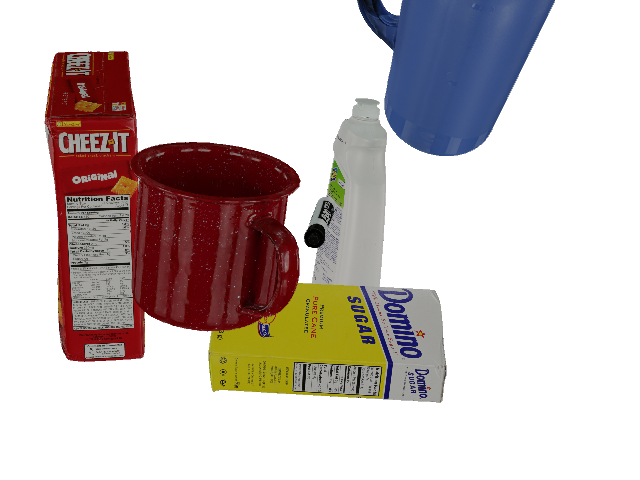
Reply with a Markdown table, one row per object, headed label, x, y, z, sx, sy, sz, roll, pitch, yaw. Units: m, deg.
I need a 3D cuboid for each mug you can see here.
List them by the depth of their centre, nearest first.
| label | x | y | z | sx | sy | sz | roll | pitch | yaw |
| --- | --- | --- | --- | --- | --- | --- | --- | --- | --- |
| mug | -0.054 | 0.002 | 0.589 | 0.117 | 0.081 | 0.093 | 27 | 28 | 38 |

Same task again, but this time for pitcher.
| label | x | y | z | sx | sy | sz | roll | pitch | yaw |
| --- | --- | --- | --- | --- | --- | --- | --- | --- | --- |
| pitcher | 0.117 | -0.190 | 0.935 | 0.144 | 0.149 | 0.243 | -19 | -29 | -20 |

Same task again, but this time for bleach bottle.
| label | x | y | z | sx | sy | sz | roll | pitch | yaw |
| --- | --- | --- | --- | --- | --- | --- | --- | --- | --- |
| bleach bottle | 0.042 | -0.038 | 1.242 | 0.068 | 0.251 | 0.103 | -1 | 21 | -22 |

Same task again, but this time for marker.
| label | x | y | z | sx | sy | sz | roll | pitch | yaw |
| --- | --- | --- | --- | --- | --- | --- | --- | --- | --- |
| marker | 0.000 | -0.017 | 0.996 | 0.020 | 0.020 | 0.121 | 0 | 17 | 6 |

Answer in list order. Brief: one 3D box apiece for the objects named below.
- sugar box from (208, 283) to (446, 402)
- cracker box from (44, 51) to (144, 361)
| label | x | y | z | sx | sy | sz | roll | pitch | yaw |
| --- | --- | --- | --- | --- | --- | --- | --- | --- | --- |
| sugar box | 0.006 | 0.075 | 0.822 | 0.176 | 0.048 | 0.093 | 1 | 37 | 1 |
| cracker box | -0.187 | -0.031 | 0.887 | 0.072 | 0.214 | 0.164 | -3 | 27 | -11 |
